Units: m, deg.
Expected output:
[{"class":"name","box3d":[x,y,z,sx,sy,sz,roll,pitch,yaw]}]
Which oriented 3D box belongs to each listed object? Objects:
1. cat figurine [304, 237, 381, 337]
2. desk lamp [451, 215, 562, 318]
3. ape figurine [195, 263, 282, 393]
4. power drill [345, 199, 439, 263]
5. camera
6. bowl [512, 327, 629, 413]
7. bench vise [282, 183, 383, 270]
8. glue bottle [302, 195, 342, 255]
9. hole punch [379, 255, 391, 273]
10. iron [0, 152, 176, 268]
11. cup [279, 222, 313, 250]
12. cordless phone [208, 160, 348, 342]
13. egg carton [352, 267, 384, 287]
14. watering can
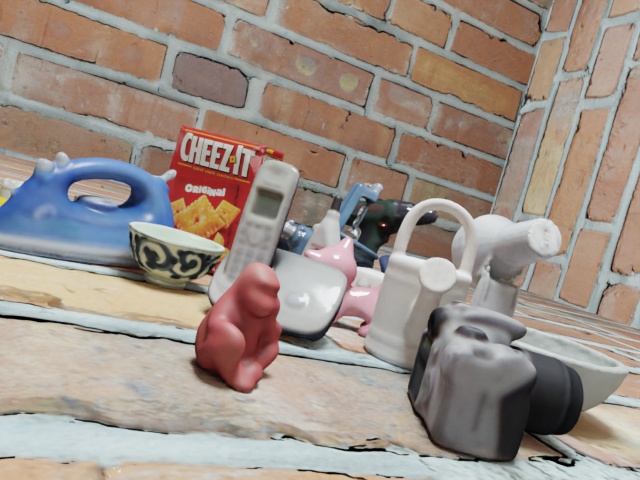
[{"class":"cat figurine","box3d":[0.036,0.057,0.762,0.127,0.118,0.067,16,4,2]},{"class":"desk lamp","box3d":[0.272,0.067,0.850,0.118,0.213,0.203,15,4,-12]},{"class":"ape figurine","box3d":[-0.058,0.063,0.458,0.078,0.092,0.075,12,5,-45]},{"class":"power drill","box3d":[0.136,0.004,1.300,0.228,0.208,0.076,17,4,24]},{"class":"camera","box3d":[0.156,0.116,0.487,0.137,0.101,0.143,15,4,-1]},{"class":"bowl","box3d":[0.234,0.143,0.620,0.167,0.075,0.167,15,3,-1]},{"class":"bench vise","box3d":[0.038,-0.017,1.102,0.208,0.220,0.121,13,4,-36]},{"class":"glue bottle","box3d":[0.009,0.004,1.032,0.077,0.173,0.037,18,4,35]},{"class":"hole punch","box3d":[0.169,0.085,1.122,0.109,0.091,0.101,14,4,-22]},{"class":"iron","box3d":[-0.299,-0.048,0.753,0.118,0.141,0.259,18,4,37]},{"class":"cup","box3d":[-0.072,0.013,1.162,0.091,0.095,0.118,18,5,41]},{"class":"cordless phone","box3d":[-0.034,0.010,0.644,0.147,0.185,0.094,16,4,9]},{"class":"egg carton","box3d":[0.087,0.087,0.902,0.149,0.069,0.108,18,4,34]},{"class":"watering can","box3d":[0.126,0.049,0.662,0.101,0.194,0.172,14,4,-17]}]
